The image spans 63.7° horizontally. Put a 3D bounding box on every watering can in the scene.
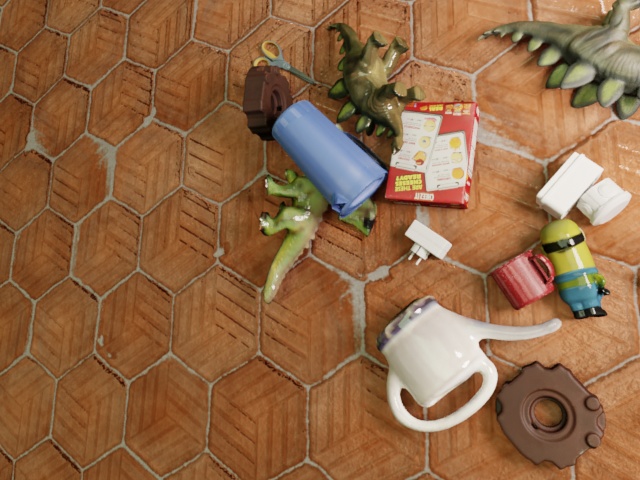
[{"bbox_3d":[0.249,0.197,0.966,0.345,0.227,0.103,-44,-25,10],"label":"watering can"}]

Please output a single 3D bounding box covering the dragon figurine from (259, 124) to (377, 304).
[{"bbox_3d":[0.003,-0.058,1.143,0.243,0.414,0.121,1,-10,16],"label":"dragon figurine"}]
